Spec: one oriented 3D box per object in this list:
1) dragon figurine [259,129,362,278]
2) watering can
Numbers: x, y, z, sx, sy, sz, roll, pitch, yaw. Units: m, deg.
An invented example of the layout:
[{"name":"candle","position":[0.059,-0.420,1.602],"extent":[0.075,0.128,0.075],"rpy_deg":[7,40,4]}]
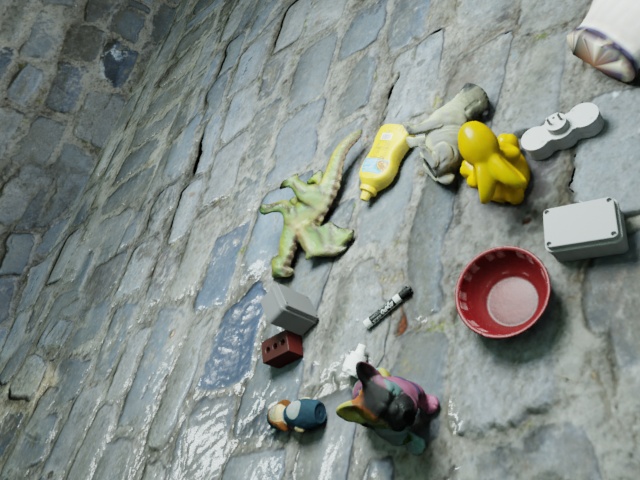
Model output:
[{"name":"dragon figurine","position":[0.004,-0.063,1.250],"extent":[0.406,0.121,0.247],"rpy_deg":[-44,59,15]},{"name":"watering can","position":[0.553,-0.422,0.943],"extent":[0.222,0.103,0.355],"rpy_deg":[-43,43,14]}]
